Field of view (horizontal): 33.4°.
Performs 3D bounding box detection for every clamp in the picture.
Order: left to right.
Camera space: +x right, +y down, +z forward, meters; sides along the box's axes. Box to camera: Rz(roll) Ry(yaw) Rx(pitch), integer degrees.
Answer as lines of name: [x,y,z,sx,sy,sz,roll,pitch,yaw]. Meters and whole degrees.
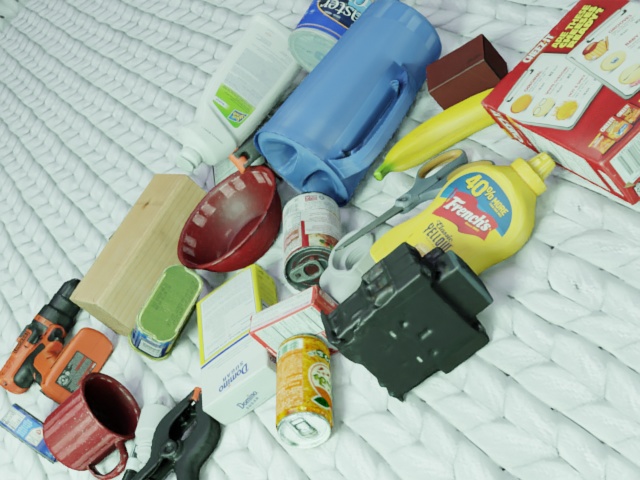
clamp: [-0.144,0.234,1.118,0.120,0.039,0.171,9,56,30]
clamp: [-0.038,-0.162,1.365,0.165,0.036,0.209,-29,16,51]

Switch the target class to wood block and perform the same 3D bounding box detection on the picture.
wood block: [-0.223,0.020,1.404,0.091,0.090,0.206,6,59,53]

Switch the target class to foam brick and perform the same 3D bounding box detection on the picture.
foam brick: [0.166,-0.184,1.205,0.078,0.051,0.053,-27,37,29]

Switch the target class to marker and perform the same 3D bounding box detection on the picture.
marker: [-0.203,0.234,1.207,0.020,0.020,0.121,-20,40,36]

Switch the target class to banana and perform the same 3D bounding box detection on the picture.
banana: [0.148,-0.120,1.163,0.198,0.037,0.069,-30,25,16]

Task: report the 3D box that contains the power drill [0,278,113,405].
power drill: [-0.351,0.142,1.454,0.188,0.057,0.184,10,66,57]

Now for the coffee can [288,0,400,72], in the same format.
coffee can: [0.034,-0.298,1.441,0.103,0.102,0.140,2,55,51]

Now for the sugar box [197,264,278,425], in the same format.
sugar box: [-0.087,0.113,1.181,0.093,0.048,0.176,-36,36,18]

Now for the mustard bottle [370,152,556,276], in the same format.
mustard bottle: [0.147,-0.015,1.023,0.192,0.058,0.096,-41,56,6]

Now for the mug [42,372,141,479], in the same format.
mug: [-0.261,0.224,1.237,0.082,0.093,0.117,-41,68,19]

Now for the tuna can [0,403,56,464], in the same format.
tuna can: [-0.354,0.239,1.319,0.086,0.086,0.033,12,62,55]

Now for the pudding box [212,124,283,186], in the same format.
pudding box: [-0.099,-0.095,1.434,0.090,0.039,0.113,-36,30,15]

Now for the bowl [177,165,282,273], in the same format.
bowl: [-0.101,-0.015,1.330,0.162,0.055,0.162,-31,35,24]

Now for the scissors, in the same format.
scissors: [0.106,-0.040,1.085,0.096,0.016,0.201,5,35,39]

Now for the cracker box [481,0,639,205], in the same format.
cracker box: [0.276,-0.140,1.007,0.164,0.072,0.214,-45,30,0]

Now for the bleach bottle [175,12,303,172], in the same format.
bleach bottle: [-0.118,-0.192,1.440,0.250,0.102,0.068,-54,-2,-27]

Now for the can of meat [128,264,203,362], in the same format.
can of meat: [-0.184,0.087,1.281,0.102,0.057,0.084,-62,4,-24]

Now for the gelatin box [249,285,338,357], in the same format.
gelatin box: [-0.016,0.091,1.094,0.089,0.073,0.030,-28,35,28]

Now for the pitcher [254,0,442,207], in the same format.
pitcher: [0.047,-0.167,1.262,0.149,0.145,0.242,31,72,14]

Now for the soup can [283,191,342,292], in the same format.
soup can: [-0.008,0.001,1.189,0.069,0.068,0.102,-33,34,22]
